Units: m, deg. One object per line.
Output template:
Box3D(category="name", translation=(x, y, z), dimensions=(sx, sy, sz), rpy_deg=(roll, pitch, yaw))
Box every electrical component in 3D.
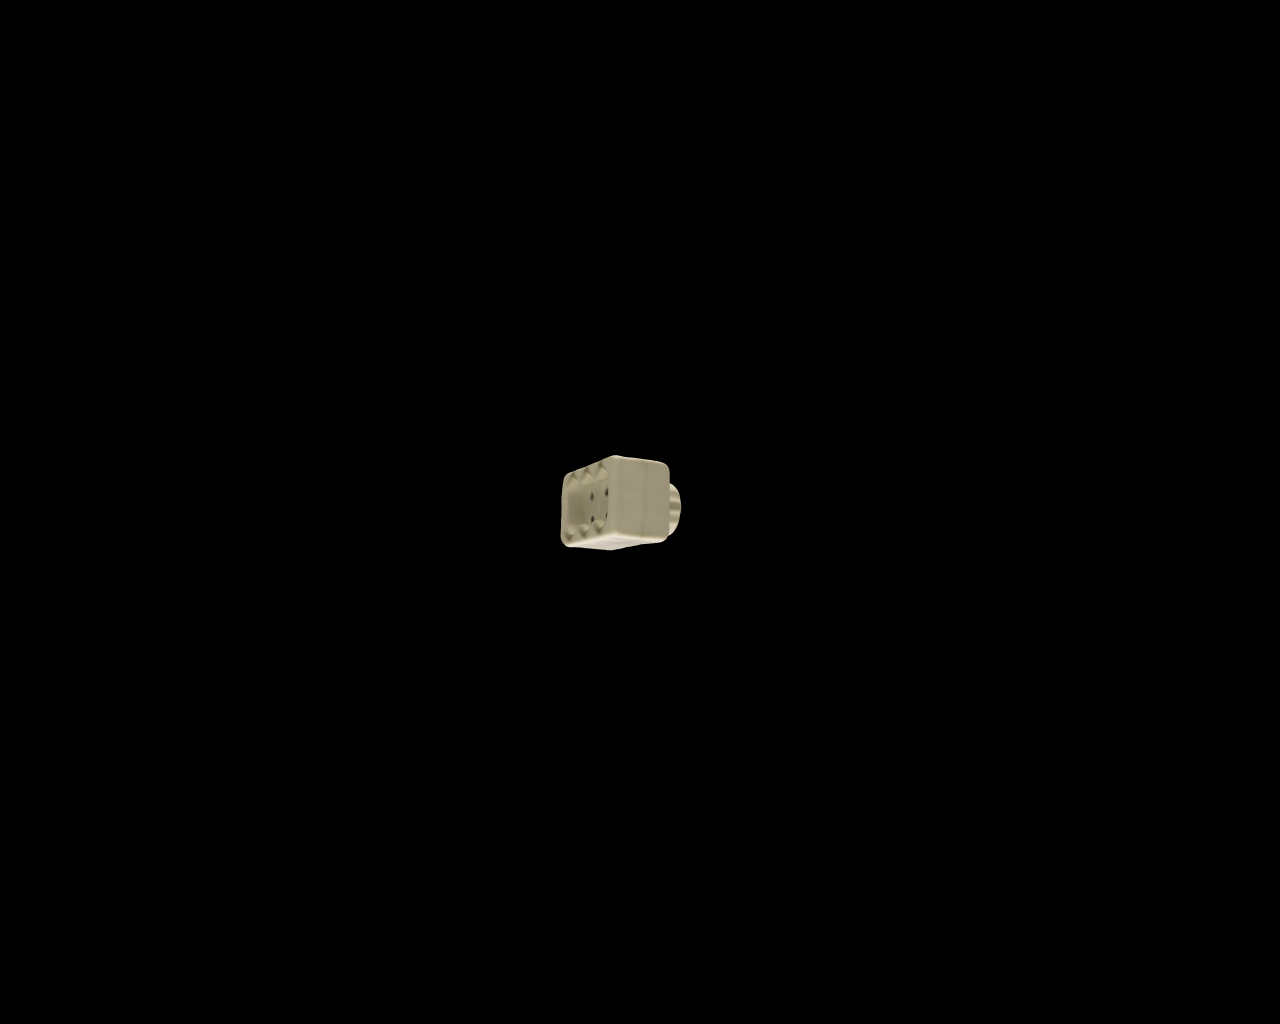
Box3D(category="electrical component", translation=(0.001, -0.003, 0.650), dimensions=(0.077, 0.047, 0.065), rpy_deg=(6, -11, -31))
